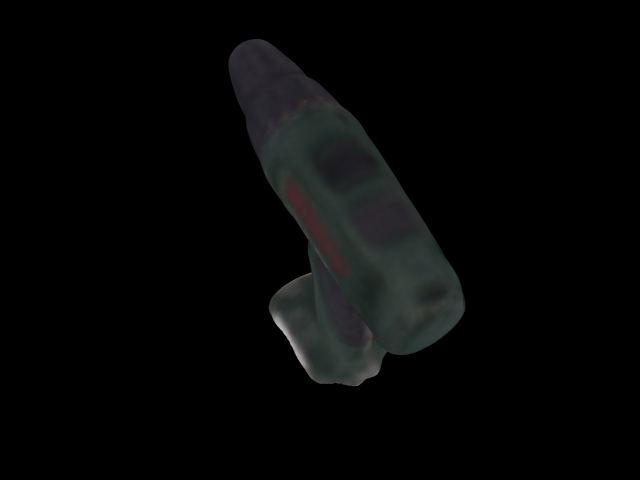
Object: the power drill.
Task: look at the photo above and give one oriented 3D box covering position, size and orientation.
[{"bbox_3d":[0.004,0.001,0.400,0.076,0.208,0.229,-25,54,-20],"label":"power drill"}]
